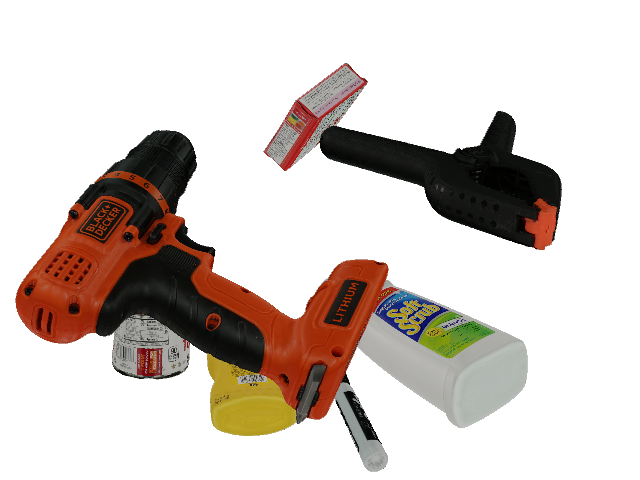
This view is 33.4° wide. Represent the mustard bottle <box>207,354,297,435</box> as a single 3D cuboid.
[{"bbox_3d":[-0.084,0.147,1.244,0.096,0.058,0.191,-4,30,-6],"label":"mustard bottle"}]

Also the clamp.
[{"bbox_3d":[0.097,-0.048,0.761,0.164,0.036,0.210,-5,26,-13],"label":"clamp"}]

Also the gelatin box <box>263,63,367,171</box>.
[{"bbox_3d":[-0.005,-0.112,0.960,0.089,0.030,0.073,-44,-5,-44],"label":"gelatin box"}]

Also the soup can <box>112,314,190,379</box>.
[{"bbox_3d":[-0.143,0.059,0.904,0.068,0.102,0.068,4,16,-1],"label":"soup can"}]

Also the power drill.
[{"bbox_3d":[-0.059,0.016,0.633,0.187,0.057,0.184,21,43,5],"label":"power drill"}]

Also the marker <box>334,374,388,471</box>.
[{"bbox_3d":[0.026,0.136,0.838,0.020,0.020,0.121,0,27,-17],"label":"marker"}]

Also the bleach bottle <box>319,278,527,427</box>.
[{"bbox_3d":[0.080,0.093,1.054,0.102,0.068,0.251,-23,31,-32],"label":"bleach bottle"}]
